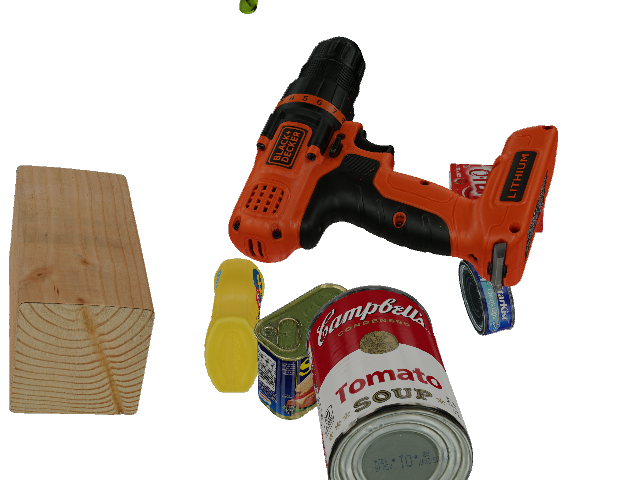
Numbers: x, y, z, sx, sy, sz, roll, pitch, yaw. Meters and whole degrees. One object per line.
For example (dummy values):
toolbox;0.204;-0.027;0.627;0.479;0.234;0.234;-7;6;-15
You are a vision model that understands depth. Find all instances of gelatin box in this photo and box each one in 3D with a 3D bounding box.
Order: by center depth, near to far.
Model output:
gelatin box;0.142;-0.036;0.873;0.073;0.030;0.089;2;24;6

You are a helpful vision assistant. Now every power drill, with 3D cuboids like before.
power drill;0.052;-0.051;0.687;0.188;0.184;0.057;12;-32;16

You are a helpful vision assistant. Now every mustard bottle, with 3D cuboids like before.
mustard bottle;-0.091;0.075;1.165;0.058;0.096;0.191;-1;28;-1

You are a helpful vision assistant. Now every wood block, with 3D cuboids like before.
wood block;-0.185;0.031;0.802;0.090;0.091;0.206;4;28;-19

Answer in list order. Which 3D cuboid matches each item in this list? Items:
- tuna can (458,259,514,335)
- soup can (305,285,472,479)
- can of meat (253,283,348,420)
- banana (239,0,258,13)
tuna can;0.177;0.057;1.141;0.033;0.086;0.086;-14;1;-6
soup can;0.031;0.077;0.519;0.068;0.068;0.102;0;29;-7
can of meat;-0.010;0.100;0.953;0.101;0.084;0.058;-29;50;-33
banana;-0.108;-0.195;0.683;0.198;0.069;0.037;19;-34;28
